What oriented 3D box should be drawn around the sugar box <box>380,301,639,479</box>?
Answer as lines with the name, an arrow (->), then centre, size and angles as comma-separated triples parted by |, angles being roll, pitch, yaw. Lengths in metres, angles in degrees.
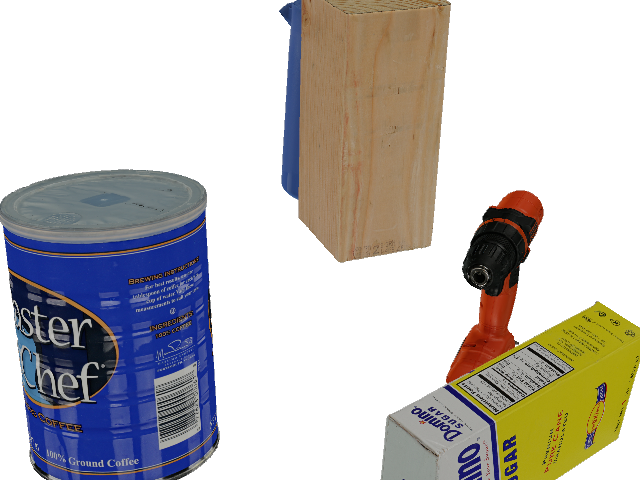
sugar box -> 0.113, 0.111, 0.625 | 0.175, 0.093, 0.048 | -25, 43, -33

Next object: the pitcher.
pitcher -> 0.028, -0.166, 1.287 | 0.144, 0.243, 0.149 | -5, 27, -25

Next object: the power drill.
power drill -> 0.171, 0.059, 1.063 | 0.057, 0.188, 0.184 | 18, 29, 19

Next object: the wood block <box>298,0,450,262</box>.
wood block -> 0.040, -0.098, 0.865 | 0.090, 0.206, 0.091 | -10, 30, -20

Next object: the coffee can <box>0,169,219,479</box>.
coffee can -> -0.107, 0.044, 0.556 | 0.103, 0.140, 0.103 | -1, 19, 0
